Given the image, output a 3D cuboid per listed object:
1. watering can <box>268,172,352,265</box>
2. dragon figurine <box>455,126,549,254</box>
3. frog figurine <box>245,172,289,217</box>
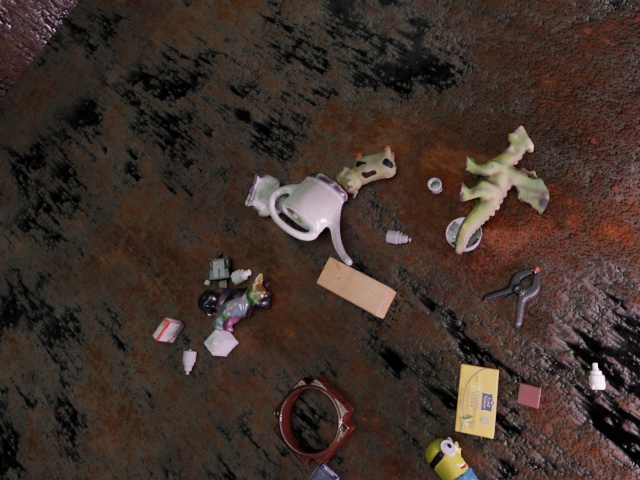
[{"bbox_3d":[0.005,-0.080,1.595,0.350,0.102,0.227,33,69,19],"label":"watering can"},{"bbox_3d":[0.518,-0.136,1.445,0.243,0.120,0.416,8,72,13],"label":"dragon figurine"},{"bbox_3d":[-0.160,-0.141,1.711,0.159,0.121,0.139,20,71,-12],"label":"frog figurine"}]
